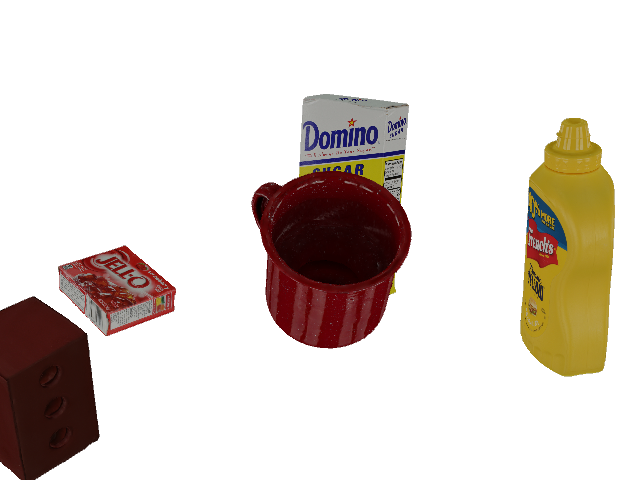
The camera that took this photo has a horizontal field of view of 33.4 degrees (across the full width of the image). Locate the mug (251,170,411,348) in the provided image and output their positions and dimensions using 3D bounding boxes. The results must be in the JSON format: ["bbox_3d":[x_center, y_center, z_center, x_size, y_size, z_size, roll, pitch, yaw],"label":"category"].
[{"bbox_3d":[-0.002,0.009,0.689,0.117,0.081,0.093,39,60,21],"label":"mug"}]

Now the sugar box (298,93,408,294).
[{"bbox_3d":[0.026,-0.040,0.966,0.093,0.176,0.048,12,18,34],"label":"sugar box"}]

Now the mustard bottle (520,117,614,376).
[{"bbox_3d":[0.188,0.000,0.810,0.058,0.192,0.096,-6,26,-7],"label":"mustard bottle"}]

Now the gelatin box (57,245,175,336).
[{"bbox_3d":[-0.187,0.044,0.980,0.073,0.030,0.089,-19,40,-36],"label":"gelatin box"}]

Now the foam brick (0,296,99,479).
[{"bbox_3d":[-0.160,0.081,0.586,0.051,0.078,0.052,28,42,35],"label":"foam brick"}]
